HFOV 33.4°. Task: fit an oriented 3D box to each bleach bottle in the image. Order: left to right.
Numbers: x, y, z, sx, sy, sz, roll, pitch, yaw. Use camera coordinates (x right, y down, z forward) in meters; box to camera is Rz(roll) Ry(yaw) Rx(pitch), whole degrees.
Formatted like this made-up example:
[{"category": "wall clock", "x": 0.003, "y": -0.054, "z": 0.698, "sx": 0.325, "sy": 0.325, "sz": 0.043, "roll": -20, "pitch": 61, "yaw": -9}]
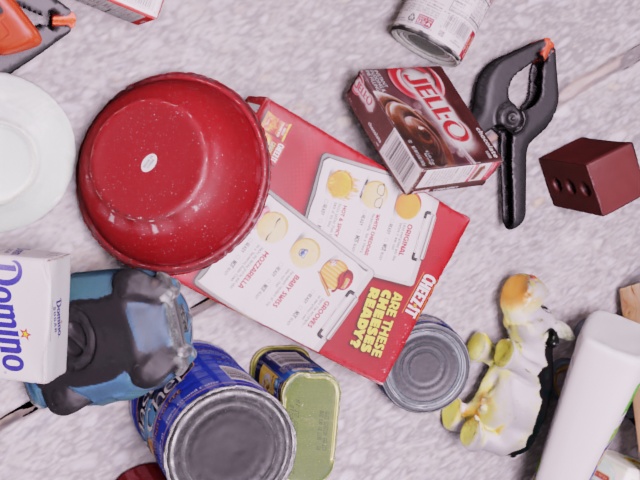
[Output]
[{"category": "bleach bottle", "x": 0.237, "y": 0.197, "z": 1.000, "sx": 0.068, "sy": 0.102, "sz": 0.251, "roll": 23, "pitch": 111, "yaw": 17}]

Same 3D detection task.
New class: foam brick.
[{"category": "foam brick", "x": 0.248, "y": -0.059, "z": 0.974, "sx": 0.051, "sy": 0.078, "sz": 0.053, "roll": -26, "pitch": 107, "yaw": -16}]

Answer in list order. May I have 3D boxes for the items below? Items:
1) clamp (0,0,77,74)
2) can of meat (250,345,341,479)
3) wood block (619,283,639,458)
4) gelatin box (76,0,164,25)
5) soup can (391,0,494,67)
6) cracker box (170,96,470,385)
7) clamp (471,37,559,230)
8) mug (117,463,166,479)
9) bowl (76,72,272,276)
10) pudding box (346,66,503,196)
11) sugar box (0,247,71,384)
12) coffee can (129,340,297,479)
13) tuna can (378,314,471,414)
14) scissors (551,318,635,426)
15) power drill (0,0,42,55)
[{"category": "clamp", "x": -0.288, "y": -0.172, "z": 0.780, "sx": 0.209, "sy": 0.036, "sz": 0.164, "roll": -11, "pitch": 108, "yaw": -17}, {"category": "can of meat", "x": -0.023, "y": 0.148, "z": 0.905, "sx": 0.057, "sy": 0.084, "sz": 0.102, "roll": 1, "pitch": 98, "yaw": -20}, {"category": "wood block", "x": 0.354, "y": 0.140, "z": 0.995, "sx": 0.090, "sy": 0.091, "sz": 0.206, "roll": 5, "pitch": 73, "yaw": -27}, {"category": "gelatin box", "x": -0.166, "y": -0.193, "z": 0.803, "sx": 0.089, "sy": 0.073, "sz": 0.030, "roll": 20, "pitch": 90, "yaw": -21}, {"category": "soup can", "x": 0.112, "y": -0.207, "z": 0.905, "sx": 0.068, "sy": 0.069, "sz": 0.102, "roll": 28, "pitch": 89, "yaw": -22}, {"category": "cracker box", "x": -0.006, "y": 0.001, "z": 0.895, "sx": 0.213, "sy": 0.072, "sz": 0.164, "roll": 29, "pitch": 89, "yaw": -23}, {"category": "clamp", "x": 0.170, "y": -0.098, "z": 0.959, "sx": 0.120, "sy": 0.039, "sz": 0.171, "roll": 39, "pitch": 84, "yaw": -21}, {"category": "mug", "x": -0.142, "y": 0.243, "z": 0.878, "sx": 0.117, "sy": 0.082, "sz": 0.093, "roll": -43, "pitch": 110, "yaw": -10}, {"category": "bowl", "x": -0.121, "y": -0.056, "z": 0.808, "sx": 0.162, "sy": 0.055, "sz": 0.162, "roll": -2, "pitch": 83, "yaw": 12}, {"category": "pudding box", "x": 0.085, "y": -0.093, "z": 0.887, "sx": 0.089, "sy": 0.039, "sz": 0.113, "roll": -10, "pitch": 61, "yaw": -33}, {"category": "sugar box", "x": -0.273, "y": 0.048, "z": 0.779, "sx": 0.176, "sy": 0.048, "sz": 0.093, "roll": 5, "pitch": 97, "yaw": 10}, {"category": "coffee can", "x": -0.089, "y": 0.146, "z": 0.850, "sx": 0.102, "sy": 0.140, "sz": 0.103, "roll": -3, "pitch": 100, "yaw": -20}, {"category": "tuna can", "x": 0.091, "y": 0.112, "z": 0.959, "sx": 0.086, "sy": 0.034, "sz": 0.086, "roll": -1, "pitch": 99, "yaw": -8}, {"category": "scissors", "x": 0.288, "y": 0.171, "z": 1.059, "sx": 0.096, "sy": 0.016, "sz": 0.201, "roll": -31, "pitch": 108, "yaw": -11}, {"category": "power drill", "x": -0.291, "y": -0.116, "z": 0.741, "sx": 0.187, "sy": 0.057, "sz": 0.184, "roll": -36, "pitch": 110, "yaw": -5}]
